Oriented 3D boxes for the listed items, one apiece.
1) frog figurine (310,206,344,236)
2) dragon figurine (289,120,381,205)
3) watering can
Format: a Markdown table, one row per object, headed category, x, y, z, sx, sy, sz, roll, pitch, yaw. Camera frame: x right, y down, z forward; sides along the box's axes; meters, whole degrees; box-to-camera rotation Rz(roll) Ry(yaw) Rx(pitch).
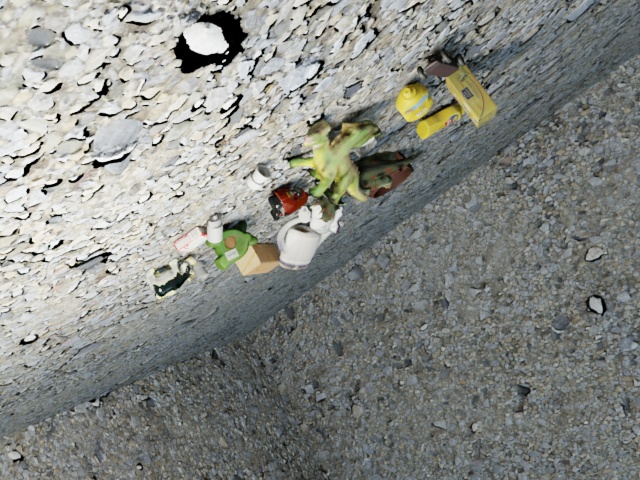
| category | x | y | z | sx | sy | sz | roll | pitch | yaw |
| --- | --- | --- | --- | --- | --- | --- | --- | --- | --- |
| frog figurine | 0.006 | -0.097 | 1.925 | 0.158 | 0.137 | 0.124 | 25 | 7 | -48 |
| dragon figurine | 0.077 | -0.222 | 1.412 | 0.239 | 0.124 | 0.409 | -44 | -31 | 27 |
| watering can | -0.044 | 0.009 | 2.044 | 0.348 | 0.221 | 0.105 | 0 | 26 | -47 |
